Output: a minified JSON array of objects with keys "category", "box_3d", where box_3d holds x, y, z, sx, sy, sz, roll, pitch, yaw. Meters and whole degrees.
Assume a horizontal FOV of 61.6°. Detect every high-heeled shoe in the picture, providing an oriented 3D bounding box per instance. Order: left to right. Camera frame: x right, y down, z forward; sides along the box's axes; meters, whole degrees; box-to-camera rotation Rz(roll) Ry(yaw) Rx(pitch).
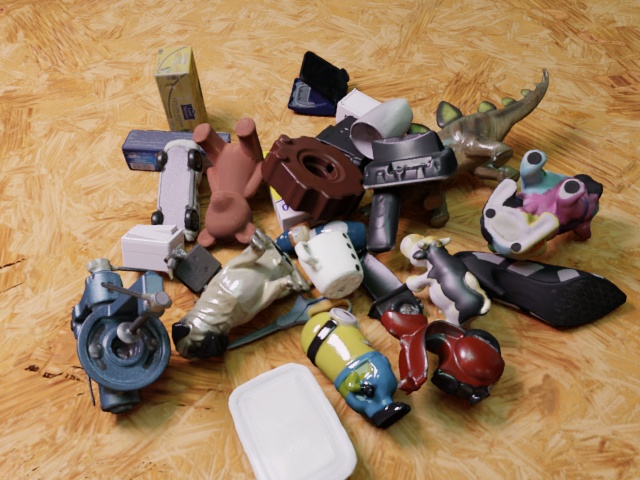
[{"category":"high-heeled shoe","box_3d":[0.328,0.063,0.832,0.249,0.086,0.145,7,17,-14]}]

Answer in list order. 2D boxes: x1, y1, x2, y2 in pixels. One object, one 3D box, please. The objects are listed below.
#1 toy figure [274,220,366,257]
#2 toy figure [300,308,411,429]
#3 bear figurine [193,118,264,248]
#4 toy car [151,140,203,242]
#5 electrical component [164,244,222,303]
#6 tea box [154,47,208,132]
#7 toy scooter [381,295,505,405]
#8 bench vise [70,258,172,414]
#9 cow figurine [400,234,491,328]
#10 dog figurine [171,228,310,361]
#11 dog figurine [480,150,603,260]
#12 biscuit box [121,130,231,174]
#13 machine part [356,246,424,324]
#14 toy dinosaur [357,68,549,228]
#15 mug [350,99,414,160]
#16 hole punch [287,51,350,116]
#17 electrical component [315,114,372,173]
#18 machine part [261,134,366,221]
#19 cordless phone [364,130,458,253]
[{"category":"toy figure","box_3d":[-0.002,-0.003,0.887,0.155,0.057,0.064,-4,30,1]},{"category":"toy figure","box_3d":[0.043,0.170,0.723,0.089,0.082,0.180,-23,55,-19]},{"category":"bear figurine","box_3d":[-0.158,-0.091,0.911,0.120,0.131,0.196,-2,54,17]},{"category":"toy car","box_3d":[-0.247,-0.083,0.940,0.074,0.056,0.201,-4,70,6]},{"category":"electrical component","box_3d":[-0.190,0.050,0.828,0.078,0.045,0.102,-44,101,-23]},{"category":"tea box","box_3d":[-0.268,-0.277,1.054,0.068,0.169,0.098,-6,51,-2]},{"category":"toy scooter","box_3d":[0.157,0.159,0.701,0.184,0.075,0.135,28,41,-3]},{"category":"bench vise","box_3d":[-0.255,0.101,0.709,0.129,0.240,0.224,14,55,-33]},{"category":"cow figurine","box_3d":[0.179,0.049,0.788,0.068,0.098,0.167,-14,64,-29]},{"category":"dog figurine","box_3d":[-0.126,0.088,0.801,0.190,0.172,0.121,-41,80,6]},{"category":"dog figurine","box_3d":[0.359,-0.035,0.845,0.191,0.219,0.109,-52,54,10]},{"category":"biscuit box","box_3d":[-0.272,-0.169,1.033,0.203,0.059,0.063,4,51,5]},{"category":"machine part","box_3d":[0.091,0.070,0.834,0.084,0.039,0.139,-27,55,-14]},{"category":"toy dinosaur","box_3d":[0.262,-0.170,0.966,0.471,0.104,0.199,-29,52,-9]},{"category":"mug","box_3d":[0.112,-0.204,0.969,0.107,0.080,0.110,-43,21,-24]},{"category":"hole punch","box_3d":[-0.005,-0.321,1.152,0.116,0.092,0.142,24,45,-17]},{"category":"electrical component","box_3d":[0.056,-0.174,1.030,0.115,0.058,0.134,27,55,25]},{"category":"machine part","box_3d":[-0.007,-0.108,0.905,0.179,0.056,0.179,20,37,-16]},{"category":"cordless phone","box_3d":[0.137,-0.070,0.847,0.147,0.088,0.184,-4,64,29]}]
